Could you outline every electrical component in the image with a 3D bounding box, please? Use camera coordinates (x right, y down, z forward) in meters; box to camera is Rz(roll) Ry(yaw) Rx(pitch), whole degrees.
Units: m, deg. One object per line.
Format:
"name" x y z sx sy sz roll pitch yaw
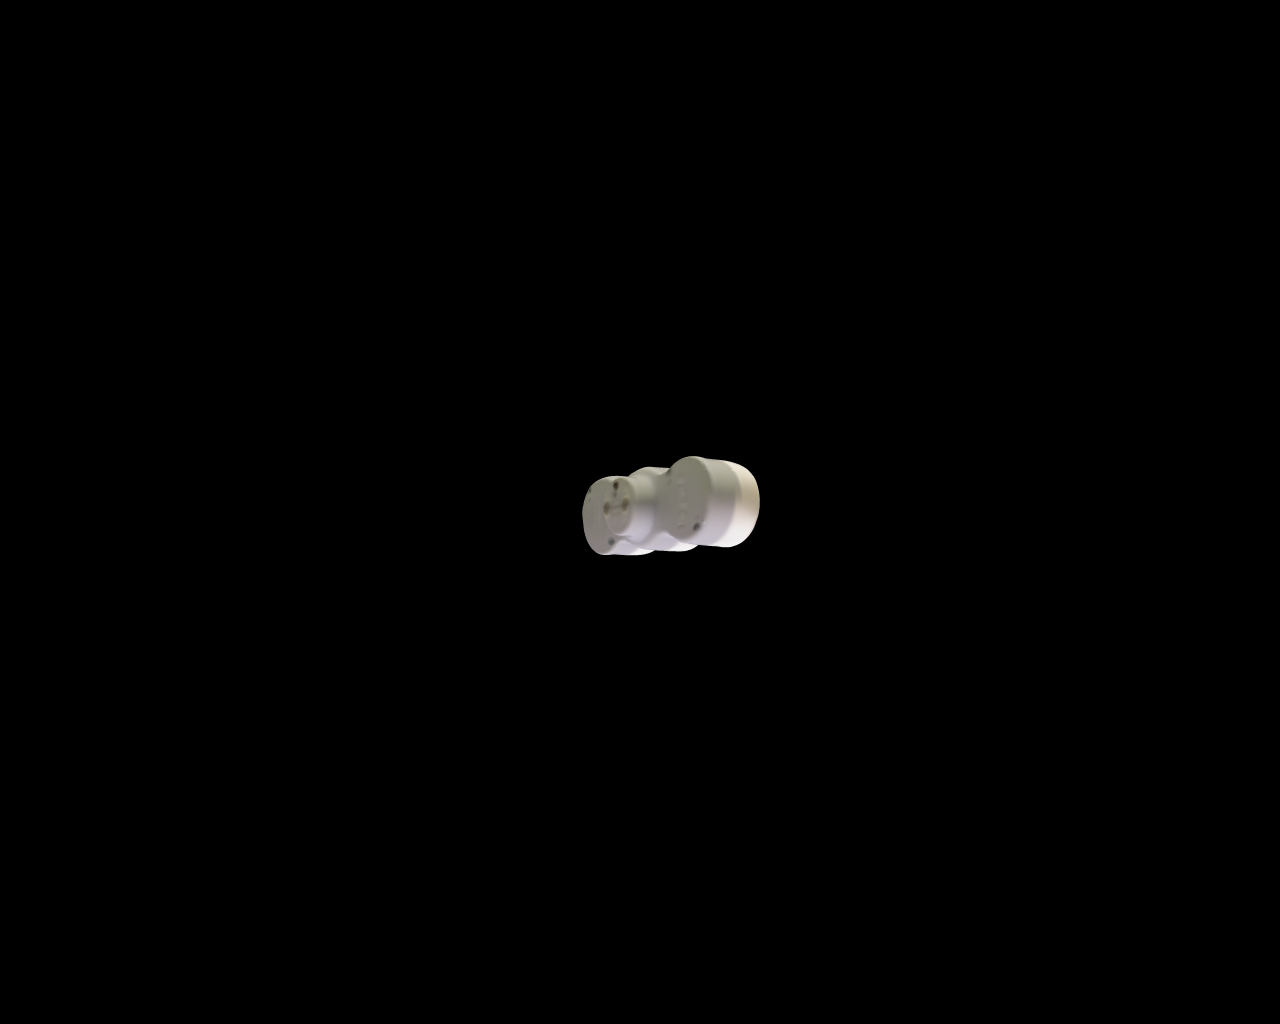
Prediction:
"electrical component" 0.001 -0.003 0.650 0.074 0.052 0.138 5 -8 -35
